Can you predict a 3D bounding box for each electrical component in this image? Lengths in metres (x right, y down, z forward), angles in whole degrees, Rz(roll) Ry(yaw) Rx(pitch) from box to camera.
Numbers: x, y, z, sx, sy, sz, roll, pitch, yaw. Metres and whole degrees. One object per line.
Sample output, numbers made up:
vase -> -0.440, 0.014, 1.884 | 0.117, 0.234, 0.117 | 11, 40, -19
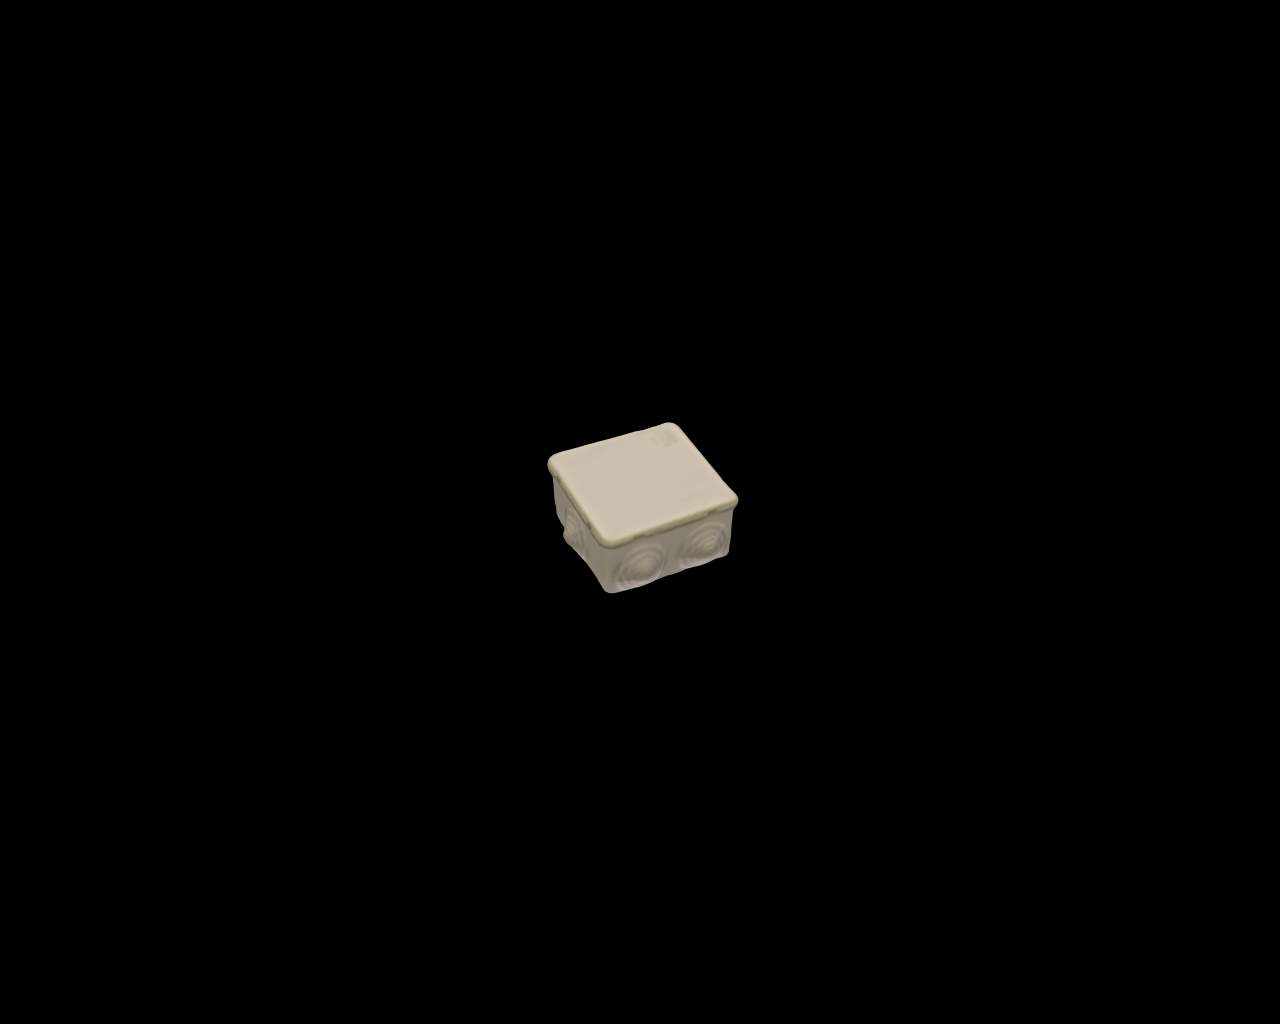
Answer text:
electrical component -> 0.001, -0.003, 0.650 | 0.100, 0.048, 0.100 | -18, 44, -19
